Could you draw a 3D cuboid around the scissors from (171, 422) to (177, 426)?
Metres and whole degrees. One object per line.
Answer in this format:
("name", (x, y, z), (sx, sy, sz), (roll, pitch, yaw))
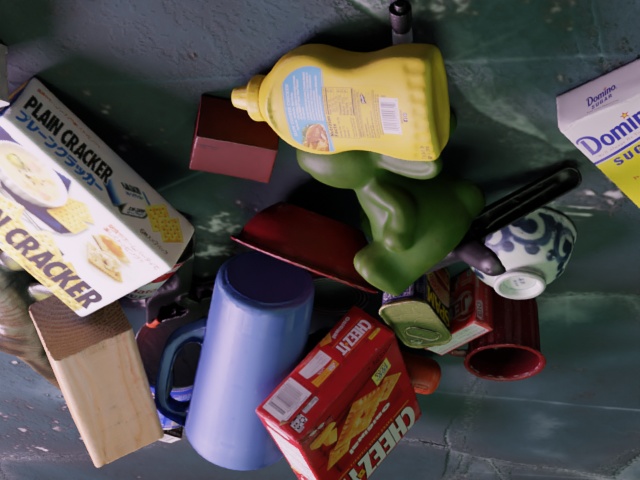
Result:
("scissors", (-0.095, 0.185, 1.342), (0.201, 0.016, 0.096), (-9, 127, -3))

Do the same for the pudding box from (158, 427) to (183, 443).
("pudding box", (-0.240, 0.222, 1.468), (0.113, 0.090, 0.039), (24, 145, -29))

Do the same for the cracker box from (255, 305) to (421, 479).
("cracker box", (0.030, 0.199, 1.225), (0.072, 0.164, 0.213), (33, 160, 32))

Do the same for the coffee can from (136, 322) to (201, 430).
("coffee can", (-0.192, 0.170, 1.370), (0.102, 0.103, 0.140), (10, 147, -8))

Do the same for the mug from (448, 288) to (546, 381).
("mug", (0.202, 0.109, 1.243), (0.117, 0.081, 0.093), (-5, 146, 14))

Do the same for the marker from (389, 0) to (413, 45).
("marker", (0.071, -0.157, 0.905), (0.020, 0.020, 0.121), (0, 147, 8))

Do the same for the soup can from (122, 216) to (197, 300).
("soup can", (-0.186, 0.016, 1.164), (0.068, 0.068, 0.102), (21, 145, -23))

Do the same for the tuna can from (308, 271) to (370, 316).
("tuna can", (0.015, 0.052, 1.224), (0.086, 0.033, 0.086), (3, 147, 2))

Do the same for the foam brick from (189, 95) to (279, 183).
("foam brick", (-0.078, -0.094, 0.993), (0.078, 0.051, 0.053), (11, 145, -9))

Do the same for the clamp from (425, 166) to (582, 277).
("clamp", (0.153, -0.011, 1.059), (0.210, 0.164, 0.036), (-11, 115, 58))

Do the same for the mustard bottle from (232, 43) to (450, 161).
("mustard bottle", (0.012, -0.120, 0.913), (0.192, 0.058, 0.096), (5, 126, 24))

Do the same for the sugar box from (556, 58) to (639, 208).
("sugar box", (0.299, -0.086, 0.963), (0.094, 0.048, 0.176), (-24, 139, 37))

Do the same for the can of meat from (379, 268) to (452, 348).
("can of meat", (0.107, 0.059, 1.176), (0.058, 0.084, 0.102), (-12, 143, 24))

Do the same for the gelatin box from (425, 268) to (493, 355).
("gelatin box", (0.157, 0.081, 1.214), (0.030, 0.073, 0.089), (23, 143, -26))

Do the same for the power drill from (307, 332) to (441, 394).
("power drill", (0.049, 0.191, 1.412), (0.184, 0.057, 0.188), (16, 147, -5))

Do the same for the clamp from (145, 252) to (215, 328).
("clamp", (-0.142, 0.062, 1.256), (0.120, 0.039, 0.172), (25, 141, -23))

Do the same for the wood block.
("wood block", (-0.247, 0.150, 1.196), (0.090, 0.091, 0.206), (-24, 140, -17))

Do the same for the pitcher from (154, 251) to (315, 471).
("pitcher", (-0.087, 0.134, 1.209), (0.149, 0.145, 0.243), (-23, 138, -38))

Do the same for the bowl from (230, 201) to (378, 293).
("bowl", (-0.007, 0.001, 1.090), (0.162, 0.055, 0.162), (20, 180, 0))
